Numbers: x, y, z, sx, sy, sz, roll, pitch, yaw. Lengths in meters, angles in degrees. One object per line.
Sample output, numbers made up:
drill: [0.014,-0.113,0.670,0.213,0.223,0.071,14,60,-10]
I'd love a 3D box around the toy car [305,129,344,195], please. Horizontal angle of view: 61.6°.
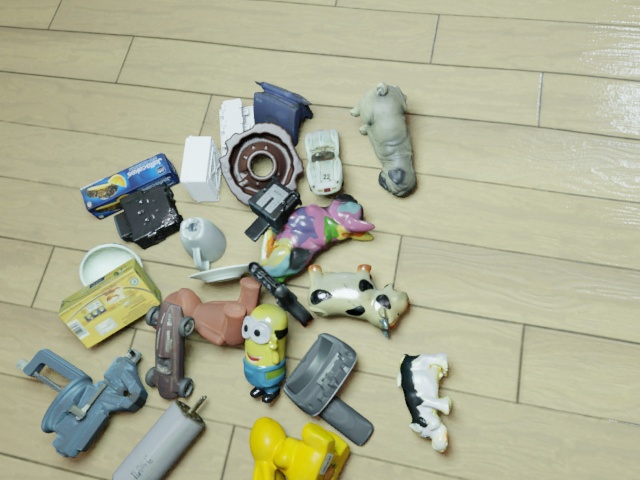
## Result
toy car: [0.008,-0.170,1.129,0.074,0.056,0.202,-9,47,5]

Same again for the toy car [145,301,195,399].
toy car: [-0.283,0.210,1.001,0.089,0.053,0.202,16,115,19]

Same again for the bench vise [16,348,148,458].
bench vise: [-0.460,0.273,1.019,0.241,0.128,0.223,29,77,9]

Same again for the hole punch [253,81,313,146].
hole punch: [-0.088,-0.276,1.177,0.142,0.115,0.092,28,84,16]

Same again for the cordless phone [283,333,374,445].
cordless phone: [0.038,0.273,0.986,0.184,0.088,0.146,36,78,7]

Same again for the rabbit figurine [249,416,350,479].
rabbit figurine: [-0.055,0.383,0.945,0.173,0.121,0.162,21,83,29]

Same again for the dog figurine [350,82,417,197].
dog figurine: [0.147,-0.200,1.089,0.121,0.172,0.191,-21,61,11]

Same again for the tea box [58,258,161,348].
tea box: [-0.416,0.124,1.072,0.170,0.098,0.068,-31,25,-6]

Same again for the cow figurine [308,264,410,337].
cow figurine: [0.073,0.115,1.025,0.195,0.085,0.127,1,64,5]

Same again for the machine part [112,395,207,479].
machine part: [-0.292,0.381,0.978,0.079,0.079,0.243,37,78,18]

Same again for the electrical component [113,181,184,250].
electrical component: [-0.371,-0.049,1.158,0.134,0.058,0.115,-27,67,-3]

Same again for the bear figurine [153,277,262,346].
bear figurine: [-0.223,0.128,1.041,0.196,0.131,0.120,18,35,9]

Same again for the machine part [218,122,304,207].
machine part: [-0.123,-0.156,1.134,0.179,0.056,0.179,0,94,-5]

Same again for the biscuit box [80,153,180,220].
biscuit box: [-0.417,-0.119,1.187,0.203,0.062,0.059,-26,70,-2]

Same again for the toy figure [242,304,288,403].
toy figure: [-0.100,0.204,0.986,0.082,0.089,0.180,4,112,14]

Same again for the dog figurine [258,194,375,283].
dog figurine: [-0.002,-0.003,1.068,0.219,0.108,0.191,5,70,7]

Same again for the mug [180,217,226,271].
mug: [-0.247,0.006,1.095,0.081,0.107,0.109,-1,68,9]

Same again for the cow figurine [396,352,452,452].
cow figurine: [0.184,0.286,0.956,0.098,0.068,0.167,-2,67,12]

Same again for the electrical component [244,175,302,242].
electrical component: [-0.098,-0.056,1.014,0.075,0.047,0.119,40,74,22]
